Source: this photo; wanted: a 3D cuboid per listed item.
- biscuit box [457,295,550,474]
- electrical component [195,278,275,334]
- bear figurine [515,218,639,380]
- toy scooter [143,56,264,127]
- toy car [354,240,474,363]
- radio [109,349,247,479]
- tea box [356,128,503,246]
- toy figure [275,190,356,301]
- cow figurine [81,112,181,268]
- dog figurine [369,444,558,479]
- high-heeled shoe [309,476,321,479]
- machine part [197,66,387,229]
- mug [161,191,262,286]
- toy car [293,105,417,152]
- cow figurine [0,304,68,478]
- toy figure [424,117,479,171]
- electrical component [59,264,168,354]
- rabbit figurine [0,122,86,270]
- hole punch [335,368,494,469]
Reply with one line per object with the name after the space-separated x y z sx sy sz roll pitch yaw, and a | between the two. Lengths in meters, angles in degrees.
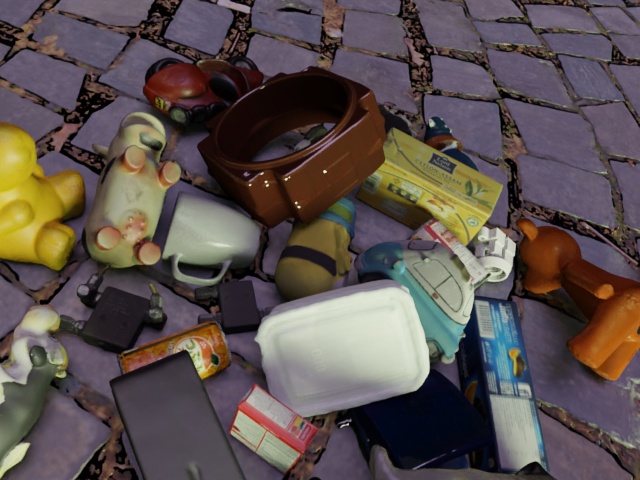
0.200 0.165 0.614 0.059 0.062 0.203 8 55 -9 | biscuit box
-0.096 0.075 0.623 0.094 0.021 0.063 -4 57 -16 | electrical component
0.321 0.065 0.696 0.132 0.120 0.196 -55 47 5 | bear figurine
-0.150 -0.202 0.767 0.184 0.075 0.135 -18 64 -29 | toy scooter
0.121 0.056 0.619 0.162 0.103 0.109 49 22 9 | toy car
-0.102 0.222 0.455 0.073 0.131 0.230 -19 64 -24 | radio
0.146 -0.066 0.735 0.170 0.098 0.068 29 56 4 | tea box
-0.002 0.000 0.665 0.089 0.082 0.180 6 60 3 | toy figure
-0.224 -0.061 0.632 0.085 0.127 0.195 23 66 -38 | cow figurine
0.138 0.246 0.421 0.191 0.121 0.172 6 25 -6 | dog figurine
-0.012 0.345 0.453 0.145 0.086 0.249 -30 45 4 | high-heeled shoe
-0.036 -0.124 0.673 0.201 0.087 0.202 -39 44 -14 | machine part
-0.126 0.003 0.630 0.107 0.080 0.110 13 49 -17 | mug
0.054 -0.143 0.790 0.202 0.056 0.074 -24 59 -28 | toy car
-0.289 0.142 0.500 0.098 0.068 0.167 34 58 3 | cow figurine
0.193 -0.124 0.810 0.058 0.064 0.154 -28 55 12 | toy figure
-0.218 0.076 0.577 0.102 0.045 0.078 24 53 3 | electrical component
-0.335 -0.065 0.565 0.162 0.173 0.122 16 58 -9 | rabbit figurine
0.100 0.192 0.557 0.142 0.092 0.116 -15 58 -19 | hole punch
